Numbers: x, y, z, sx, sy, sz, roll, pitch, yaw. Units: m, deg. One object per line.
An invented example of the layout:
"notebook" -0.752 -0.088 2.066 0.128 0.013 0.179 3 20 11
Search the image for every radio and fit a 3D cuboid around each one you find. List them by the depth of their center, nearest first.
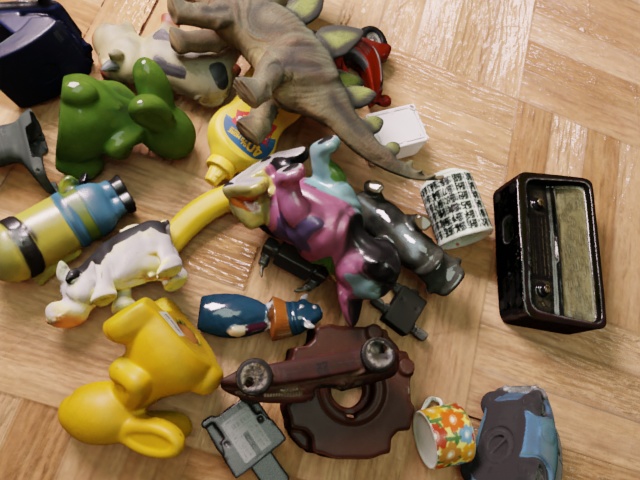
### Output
"radio" 0.333 0.017 0.792 0.131 0.073 0.229 7 70 -11

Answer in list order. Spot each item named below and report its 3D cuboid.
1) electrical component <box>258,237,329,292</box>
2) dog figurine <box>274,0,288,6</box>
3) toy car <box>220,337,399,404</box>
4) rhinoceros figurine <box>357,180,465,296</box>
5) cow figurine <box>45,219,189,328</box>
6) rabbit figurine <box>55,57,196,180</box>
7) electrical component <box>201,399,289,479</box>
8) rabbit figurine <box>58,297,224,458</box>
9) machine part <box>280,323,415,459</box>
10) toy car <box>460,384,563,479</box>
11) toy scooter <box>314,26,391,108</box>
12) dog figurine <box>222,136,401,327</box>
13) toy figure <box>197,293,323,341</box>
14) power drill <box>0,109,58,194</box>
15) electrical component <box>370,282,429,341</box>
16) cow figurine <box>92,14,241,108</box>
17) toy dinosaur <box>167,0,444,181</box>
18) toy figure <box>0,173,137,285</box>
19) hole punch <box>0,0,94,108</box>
"electrical component" -0.035 0.024 0.719 0.102 0.045 0.078 24 48 -7
"dog figurine" -0.062 -0.381 0.764 0.121 0.190 0.172 21 70 -6
"toy car" -0.008 0.152 0.601 0.202 0.089 0.053 -8 71 -13
"rhinoceros figurine" 0.111 0.001 0.731 0.190 0.112 0.073 41 84 15
"cow figurine" -0.248 0.036 0.636 0.167 0.068 0.098 -23 67 -7
"rabbit figurine" -0.238 -0.158 0.685 0.170 0.159 0.121 5 61 -28
"electrical component" -0.080 0.244 0.634 0.075 0.047 0.119 -29 80 -19
"rabbit figurine" -0.205 0.168 0.609 0.173 0.122 0.162 -38 93 -7
"machine part" 0.035 0.188 0.675 0.179 0.056 0.179 3 73 -11
"toy car" 0.257 0.272 0.685 0.103 0.109 0.162 40 54 -23
"toy scooter" 0.040 -0.252 0.810 0.184 0.075 0.135 -16 77 -23
"dog figurine" -0.001 -0.002 0.664 0.108 0.192 0.219 -44 115 -43
"toy figure" -0.074 0.095 0.677 0.154 0.057 0.064 5 64 -12
"power drill" -0.430 -0.069 0.640 0.207 0.086 0.232 -16 74 -10
"electrical component" 0.117 0.095 0.742 0.094 0.021 0.063 37 68 1
"cow figurine" -0.216 -0.241 0.742 0.195 0.085 0.127 20 64 -8
"toy dinosaur" -0.035 -0.221 0.692 0.198 0.105 0.471 -41 92 -21
"toy figure" -0.311 -0.019 0.640 0.180 0.089 0.082 -32 75 -18
"hole punch" -0.360 -0.234 0.680 0.116 0.142 0.092 -7 72 -1
